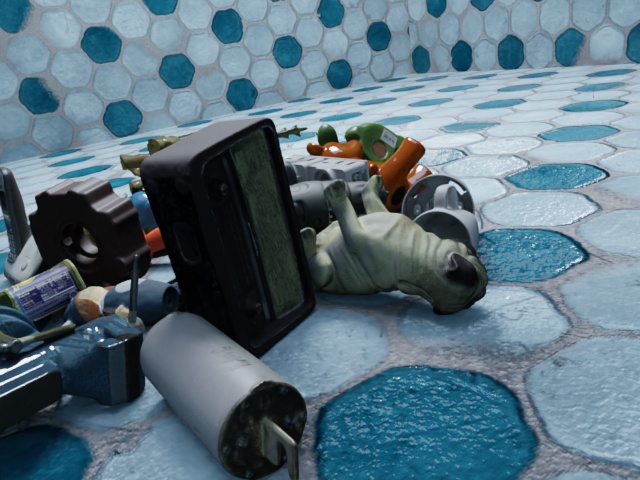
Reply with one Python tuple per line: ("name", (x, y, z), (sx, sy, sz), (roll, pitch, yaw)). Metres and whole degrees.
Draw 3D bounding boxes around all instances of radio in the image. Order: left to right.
("radio", (-0.087, 0.001, 0.557), (0.073, 0.229, 0.131), (2, 26, 35))

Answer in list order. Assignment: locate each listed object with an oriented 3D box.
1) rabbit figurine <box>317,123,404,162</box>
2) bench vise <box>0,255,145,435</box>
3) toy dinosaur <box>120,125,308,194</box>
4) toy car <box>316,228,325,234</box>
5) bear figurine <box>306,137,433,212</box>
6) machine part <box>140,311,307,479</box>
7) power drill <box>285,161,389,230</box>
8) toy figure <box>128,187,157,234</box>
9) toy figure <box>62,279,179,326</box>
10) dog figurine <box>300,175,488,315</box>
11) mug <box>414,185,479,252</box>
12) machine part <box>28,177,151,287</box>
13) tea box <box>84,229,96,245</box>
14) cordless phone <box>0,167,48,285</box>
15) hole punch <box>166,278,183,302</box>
("rabbit figurine", (0.059, -0.156, 1.070), (0.159, 0.121, 0.170), (20, -23, -28))
("bench vise", (-0.298, 0.106, 0.522), (0.241, 0.128, 0.223), (9, 27, 24))
("toy dinosaur", (-0.232, -0.162, 1.032), (0.472, 0.105, 0.198), (1, 20, 43))
("toy car", (-0.002, -0.002, 0.781), (0.089, 0.053, 0.202), (-20, 21, -35))
("bear figurine", (0.081, -0.131, 0.941), (0.132, 0.120, 0.196), (-46, 53, -7))
("machine part", (-0.088, 0.120, 0.449), (0.079, 0.079, 0.243), (-22, 23, -30))
("power drill", (-0.040, -0.060, 0.786), (0.232, 0.085, 0.207), (-13, 25, -14))
("toy figure", (-0.263, -0.048, 0.925), (0.180, 0.082, 0.089), (1, 23, -14))
("toy figure", (-0.252, 0.080, 0.666), (0.155, 0.058, 0.064), (-6, -15, 15))
("dog figurine", (0.074, 0.040, 0.603), (0.121, 0.172, 0.191), (-21, 56, -39))
("mug", (0.160, -0.015, 0.675), (0.081, 0.109, 0.107), (-5, 6, 27))
("machine part", (-0.327, -0.002, 0.758), (0.180, 0.179, 0.056), (0, 24, 24))
("tea box", (-0.379, -0.018, 0.959), (0.169, 0.068, 0.098), (-28, 27, -37))
("cordless phone", (-0.457, -0.022, 0.841), (0.089, 0.184, 0.147), (-20, 22, -39))
("hole punch", (-0.141, 0.039, 0.706), (0.142, 0.092, 0.115), (1, -8, 33))
